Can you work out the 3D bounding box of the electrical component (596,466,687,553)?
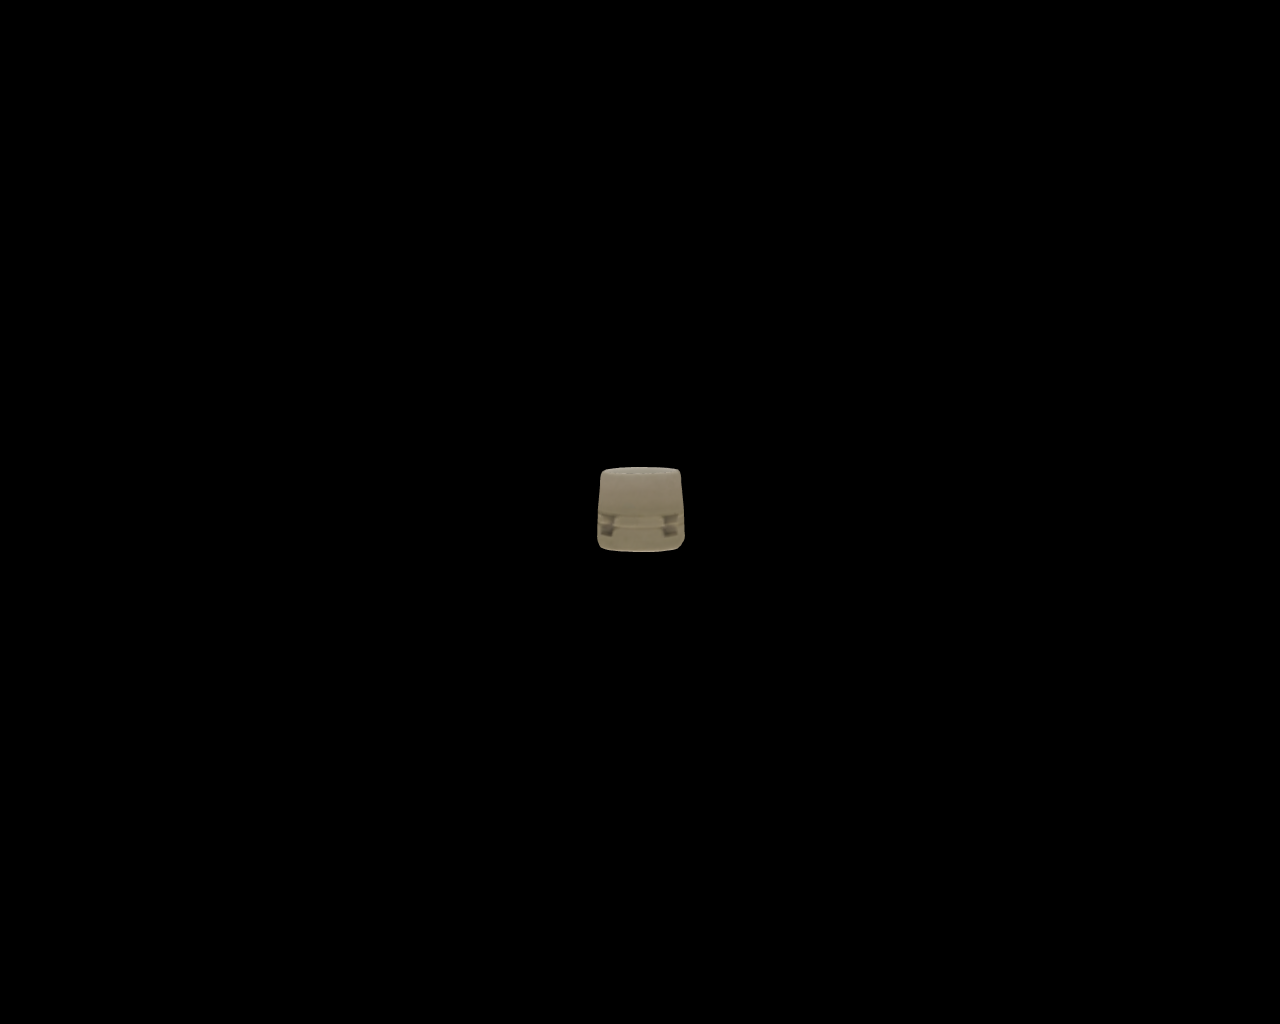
[{"bbox_3d":[0.001,-0.003,0.650,0.055,0.047,0.055,0,7,0],"label":"electrical component"}]
